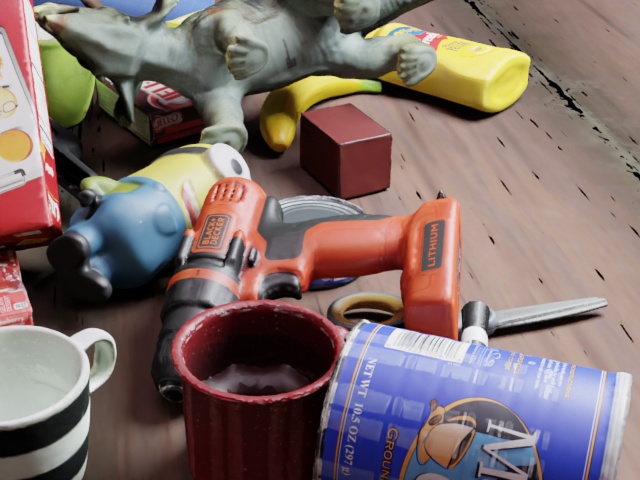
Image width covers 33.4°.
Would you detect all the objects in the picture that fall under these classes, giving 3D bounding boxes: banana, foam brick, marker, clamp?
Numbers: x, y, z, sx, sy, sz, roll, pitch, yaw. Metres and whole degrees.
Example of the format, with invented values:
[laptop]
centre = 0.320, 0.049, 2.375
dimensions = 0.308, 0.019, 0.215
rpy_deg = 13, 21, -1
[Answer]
[banana]
centre = -0.013, -0.136, 1.029
dimensions = 0.070, 0.037, 0.197
rpy_deg = 17, 34, 26
[foam brick]
centre = 0.021, -0.077, 0.911
dimensions = 0.051, 0.053, 0.078
rpy_deg = -13, 33, -22
[marker]
centre = 0.094, 0.080, 0.655
dimensions = 0.020, 0.020, 0.121
rpy_deg = 5, 39, 6
[clamp]
centre = -0.229, -0.072, 0.887
dimensions = 0.120, 0.039, 0.171
rpy_deg = 26, 15, -7

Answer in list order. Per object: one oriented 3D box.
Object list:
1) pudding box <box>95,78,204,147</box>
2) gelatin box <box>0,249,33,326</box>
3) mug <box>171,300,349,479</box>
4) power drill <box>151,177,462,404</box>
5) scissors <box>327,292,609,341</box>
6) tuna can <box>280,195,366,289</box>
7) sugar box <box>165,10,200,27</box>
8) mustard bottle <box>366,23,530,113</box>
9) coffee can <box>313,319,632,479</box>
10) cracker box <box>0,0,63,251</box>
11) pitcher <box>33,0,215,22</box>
[pudding box]
centre = -0.150, -0.134, 1.017
dimensions = 0.089, 0.039, 0.114
rpy_deg = -20, 36, -33
[gelatin box]
centre = -0.234, 0.042, 0.713
dimensions = 0.073, 0.030, 0.089
rpy_deg = -10, 31, -19
[mug]
centre = -0.025, 0.087, 0.591
dimensions = 0.117, 0.081, 0.093
rpy_deg = -25, 39, -38
[power drill]
centre = -0.005, 0.030, 0.681
dimensions = 0.188, 0.057, 0.184
rpy_deg = 2, 46, 11
[scissors]
centre = 0.092, 0.049, 0.730
dimensions = 0.201, 0.016, 0.096
rpy_deg = -17, 36, -29
[tuna can]
centre = -0.005, 0.001, 0.792
dimensions = 0.086, 0.034, 0.086
rpy_deg = 1, 30, -1
[sugar box]
centre = -0.092, -0.197, 1.077
dimensions = 0.093, 0.048, 0.176
rpy_deg = 21, 17, 4
[mustard bottle]
centre = 0.111, -0.184, 1.097
dimensions = 0.192, 0.058, 0.096
rpy_deg = 21, 35, 32
[coffee can]
centre = 0.079, 0.104, 0.545
dimensions = 0.140, 0.103, 0.102
rpy_deg = 11, 31, 16
[cracker box]
centre = -0.280, -0.092, 0.765
dimensions = 0.164, 0.214, 0.072
rpy_deg = -9, -11, -4
[pitcher]
centre = -0.219, -0.280, 1.099
dimensions = 0.149, 0.145, 0.242
rpy_deg = 0, -3, 38
